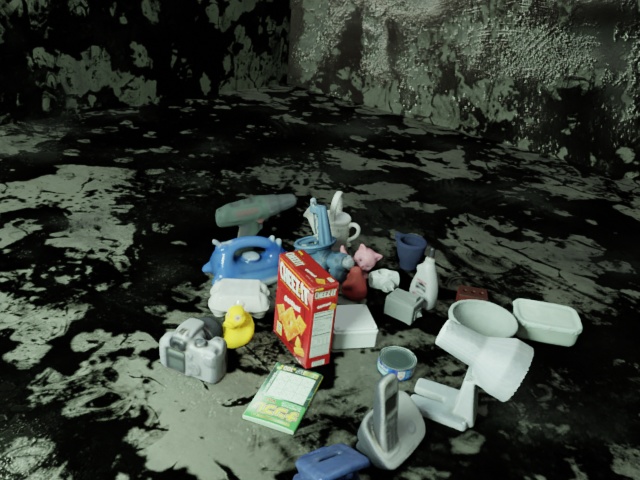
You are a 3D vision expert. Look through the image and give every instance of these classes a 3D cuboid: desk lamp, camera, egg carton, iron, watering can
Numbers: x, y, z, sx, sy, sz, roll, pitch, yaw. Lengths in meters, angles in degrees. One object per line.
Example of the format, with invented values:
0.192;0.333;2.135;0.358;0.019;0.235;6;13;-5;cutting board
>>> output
0.294;0.267;1.128;0.202;0.214;0.118;15;28;18;desk lamp
-0.253;0.218;1.235;0.143;0.101;0.137;15;28;17;camera
-0.199;0.147;1.423;0.150;0.069;0.107;2;27;-7;egg carton
-0.180;0.045;1.548;0.259;0.141;0.118;-10;31;-29;iron
0.036;-0.056;1.736;0.173;0.194;0.101;4;27;-4;watering can

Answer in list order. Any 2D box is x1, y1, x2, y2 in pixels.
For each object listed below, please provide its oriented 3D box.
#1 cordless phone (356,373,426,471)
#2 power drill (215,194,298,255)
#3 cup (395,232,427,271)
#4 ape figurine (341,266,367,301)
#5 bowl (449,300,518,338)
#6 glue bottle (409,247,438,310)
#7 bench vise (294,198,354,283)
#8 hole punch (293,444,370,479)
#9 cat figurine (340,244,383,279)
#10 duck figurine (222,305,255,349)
0.139;0.309;1.043;0.093;0.185;0.148;23;31;30;cordless phone
-0.181;-0.031;1.625;0.230;0.208;0.075;-4;28;-19;power drill
0.259;0.036;1.712;0.092;0.095;0.117;-13;32;-33;cup
0.095;0.111;1.531;0.078;0.092;0.076;-7;29;-23;ape figurine
0.391;0.219;1.400;0.167;0.075;0.167;5;27;-2;bowl
0.281;0.096;1.509;0.037;0.173;0.077;-20;36;-41;glue bottle
0.020;0.001;1.590;0.206;0.220;0.122;18;29;22;bench vise
0.017;0.388;0.966;0.109;0.091;0.100;-10;31;-29;hole punch
0.108;0.056;1.615;0.127;0.118;0.067;21;30;28;cat figurine
-0.191;0.189;1.323;0.077;0.086;0.105;16;28;18;duck figurine
